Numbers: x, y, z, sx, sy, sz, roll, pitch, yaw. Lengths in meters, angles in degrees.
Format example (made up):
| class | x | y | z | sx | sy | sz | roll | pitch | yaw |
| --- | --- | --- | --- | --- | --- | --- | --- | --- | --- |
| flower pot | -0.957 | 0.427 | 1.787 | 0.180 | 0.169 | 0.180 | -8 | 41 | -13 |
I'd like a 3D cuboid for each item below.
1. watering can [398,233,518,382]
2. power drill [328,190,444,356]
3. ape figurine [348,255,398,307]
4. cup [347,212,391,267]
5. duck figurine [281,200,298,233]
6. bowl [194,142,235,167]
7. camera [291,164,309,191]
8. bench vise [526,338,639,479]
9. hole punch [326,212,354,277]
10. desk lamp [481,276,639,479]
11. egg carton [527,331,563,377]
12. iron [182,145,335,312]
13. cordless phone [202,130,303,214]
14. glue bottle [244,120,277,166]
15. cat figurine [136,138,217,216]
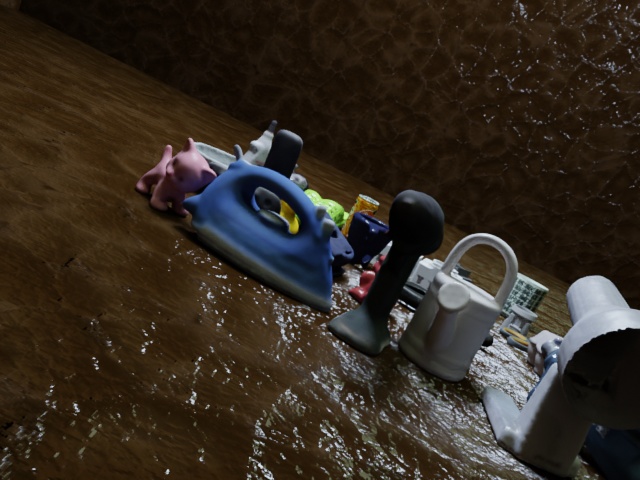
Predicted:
| class | x | y | z | sx | sy | sz | roll | pitch | yaw |
| --- | --- | --- | --- | --- | --- | --- | --- | --- | --- |
| watering can | 0.192 | 0.084 | 0.765 | 0.101 | 0.194 | 0.173 | 27 | 12 | 2 |
| power drill | 0.095 | 0.036 | 0.729 | 0.075 | 0.208 | 0.230 | 30 | 12 | 15 |
| ape figurine | 0.096 | 0.064 | 0.897 | 0.076 | 0.092 | 0.078 | 27 | 12 | 4 |
| cup | 0.089 | 0.007 | 1.116 | 0.091 | 0.095 | 0.118 | 26 | 12 | -1 |
| duck figurine | -0.066 | -0.063 | 1.108 | 0.078 | 0.086 | 0.104 | 21 | 13 | -26 |
| bowl | -0.191 | -0.125 | 1.133 | 0.167 | 0.075 | 0.167 | 25 | 12 | -5 |
| camera | -0.076 | -0.139 | 1.374 | 0.142 | 0.101 | 0.137 | 35 | 15 | 37 |
| bench vise | 0.368 | 0.169 | 0.716 | 0.206 | 0.219 | 0.122 | 36 | 15 | 38 |
| hole punch | 0.009 | 0.003 | 0.971 | 0.101 | 0.091 | 0.109 | 31 | 12 | 19 |
| desk lamp | 0.282 | 0.149 | 0.631 | 0.118 | 0.213 | 0.203 | 26 | 12 | -1 |
| egg carton | 0.422 | 0.218 | 0.990 | 0.107 | 0.069 | 0.150 | 26 | 12 | -1 |
| iron | -0.061 | -0.024 | 0.813 | 0.257 | 0.141 | 0.119 | 31 | 12 | 19 |
| cordless phone | -0.116 | -0.116 | 0.983 | 0.147 | 0.185 | 0.094 | 27 | 12 | 5 |
| glue bottle | -0.137 | -0.186 | 1.272 | 0.037 | 0.173 | 0.078 | 34 | 14 | 33 |
| cat figurine | -0.217 | -0.104 | 0.880 | 0.067 | 0.118 | 0.127 | 14 | 17 | -45 |
